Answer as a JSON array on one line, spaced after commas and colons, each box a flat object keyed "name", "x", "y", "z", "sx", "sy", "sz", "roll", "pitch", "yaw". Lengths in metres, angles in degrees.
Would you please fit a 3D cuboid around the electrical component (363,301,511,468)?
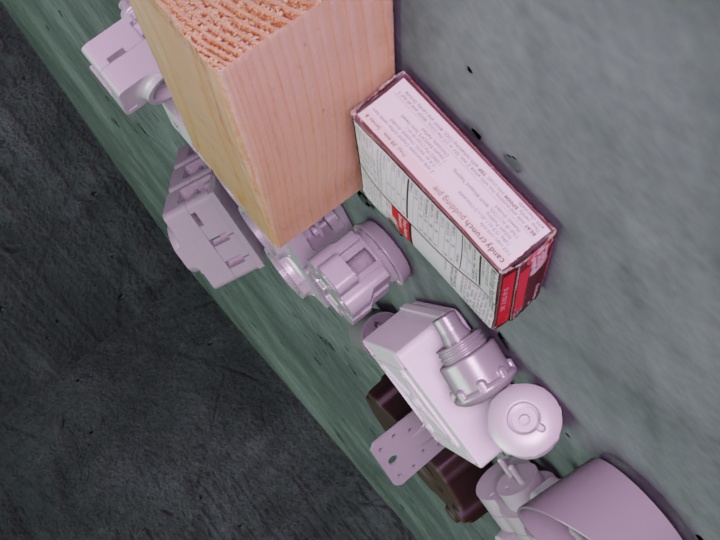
[{"name": "electrical component", "x": 0.064, "y": 0.082, "z": 0.806, "sx": 0.108, "sy": 0.056, "sz": 0.109, "roll": 54, "pitch": 170, "yaw": -10}]

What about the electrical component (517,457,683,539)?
[{"name": "electrical component", "x": 0.155, "y": 0.167, "z": 0.670, "sx": 0.099, "sy": 0.064, "sz": 0.099, "roll": 50, "pitch": 170, "yaw": 12}]

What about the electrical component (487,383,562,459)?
[{"name": "electrical component", "x": 0.111, "y": 0.104, "z": 0.710, "sx": 0.048, "sy": 0.048, "sz": 0.062, "roll": 48, "pitch": 177, "yaw": 24}]

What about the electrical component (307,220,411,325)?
[{"name": "electrical component", "x": 0.000, "y": 0.000, "z": 0.800, "sx": 0.058, "sy": 0.057, "sz": 0.078, "roll": 50, "pitch": 170, "yaw": 13}]

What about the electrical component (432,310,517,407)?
[{"name": "electrical component", "x": 0.072, "y": 0.057, "z": 0.719, "sx": 0.062, "sy": 0.048, "sz": 0.048, "roll": 59, "pitch": 170, "yaw": 1}]

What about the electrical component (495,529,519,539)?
[{"name": "electrical component", "x": 0.170, "y": 0.271, "z": 0.986, "sx": 0.108, "sy": 0.060, "sz": 0.108, "roll": 50, "pitch": 170, "yaw": 12}]

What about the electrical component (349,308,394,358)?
[{"name": "electrical component", "x": 0.013, "y": 0.057, "z": 0.988, "sx": 0.043, "sy": 0.043, "sz": 0.081, "roll": 54, "pitch": 170, "yaw": -9}]

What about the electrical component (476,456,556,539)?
[{"name": "electrical component", "x": 0.132, "y": 0.177, "z": 0.843, "sx": 0.073, "sy": 0.052, "sz": 0.138, "roll": 55, "pitch": 169, "yaw": -17}]

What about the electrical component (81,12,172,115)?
[{"name": "electrical component", "x": -0.158, "y": -0.166, "z": 0.828, "sx": 0.055, "sy": 0.089, "sz": 0.050, "roll": 51, "pitch": 170, "yaw": 6}]

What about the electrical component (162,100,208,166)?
[{"name": "electrical component", "x": -0.130, "y": -0.129, "z": 0.949, "sx": 0.089, "sy": 0.050, "sz": 0.055, "roll": 48, "pitch": 170, "yaw": 18}]

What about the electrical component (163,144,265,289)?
[{"name": "electrical component", "x": -0.138, "y": -0.061, "z": 1.030, "sx": 0.089, "sy": 0.062, "sz": 0.150, "roll": 57, "pitch": -166, "yaw": -28}]

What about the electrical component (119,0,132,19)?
[{"name": "electrical component", "x": -0.187, "y": -0.212, "z": 0.944, "sx": 0.078, "sy": 0.040, "sz": 0.040, "roll": 47, "pitch": 169, "yaw": 26}]

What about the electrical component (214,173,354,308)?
[{"name": "electrical component", "x": -0.059, "y": -0.048, "z": 0.882, "sx": 0.089, "sy": 0.062, "sz": 0.150, "roll": 41, "pitch": 166, "yaw": 47}]

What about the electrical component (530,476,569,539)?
[{"name": "electrical component", "x": 0.157, "y": 0.185, "z": 0.748, "sx": 0.078, "sy": 0.058, "sz": 0.057, "roll": 54, "pitch": 173, "yaw": -4}]
